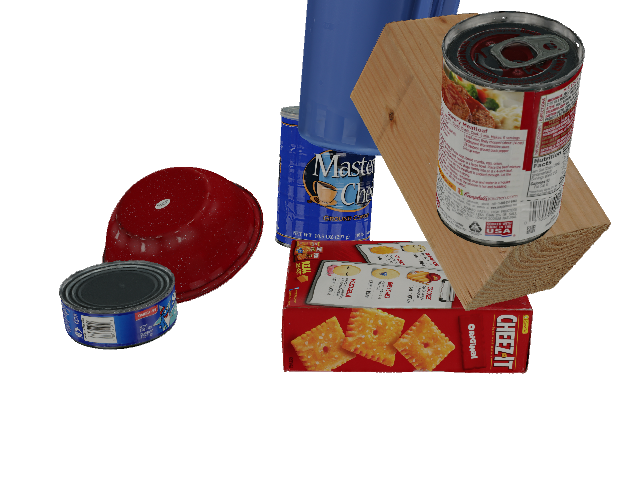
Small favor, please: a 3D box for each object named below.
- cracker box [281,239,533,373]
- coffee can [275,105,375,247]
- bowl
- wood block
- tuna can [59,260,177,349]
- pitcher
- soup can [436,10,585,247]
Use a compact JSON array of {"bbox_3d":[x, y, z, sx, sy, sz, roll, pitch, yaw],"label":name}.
[{"bbox_3d":[0.074,0.059,0.986,0.213,0.072,0.164,1,21,1],"label":"cracker box"},{"bbox_3d":[0.006,-0.066,1.124,0.103,0.140,0.103,3,13,-1],"label":"coffee can"},{"bbox_3d":[-0.138,-0.018,0.995,0.162,0.162,0.055,0,-41,20],"label":"bowl"},{"bbox_3d":[0.114,-0.063,0.806,0.090,0.206,0.091,-12,-29,-28],"label":"wood block"},{"bbox_3d":[-0.151,0.048,0.801,0.086,0.034,0.086,-2,24,1],"label":"tuna can"},{"bbox_3d":[0.053,-0.203,0.980,0.145,0.243,0.149,9,15,4],"label":"pitcher"},{"bbox_3d":[0.094,-0.055,0.544,0.068,0.102,0.068,-2,42,1],"label":"soup can"}]
